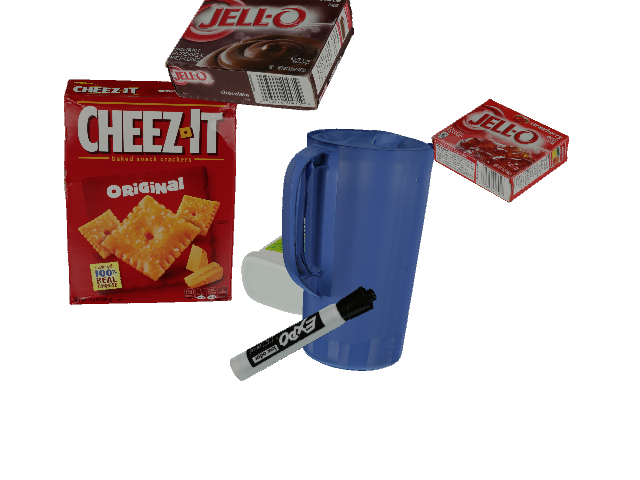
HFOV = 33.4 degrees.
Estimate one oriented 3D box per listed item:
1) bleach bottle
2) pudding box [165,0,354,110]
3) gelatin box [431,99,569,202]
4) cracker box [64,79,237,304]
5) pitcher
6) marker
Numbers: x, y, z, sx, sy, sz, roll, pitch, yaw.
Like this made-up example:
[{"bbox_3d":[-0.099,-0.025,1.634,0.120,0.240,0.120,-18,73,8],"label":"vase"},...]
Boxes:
[{"bbox_3d":[0.014,-0.002,1.322,0.103,0.068,0.250,16,36,28],"label":"bleach bottle"},{"bbox_3d":[-0.042,-0.140,0.770,0.114,0.090,0.039,10,-37,18],"label":"pudding box"},{"bbox_3d":[0.149,-0.078,0.892,0.073,0.030,0.089,-33,47,-26],"label":"gelatin box"},{"bbox_3d":[-0.166,-0.045,1.048,0.164,0.214,0.072,0,22,-9],"label":"cracker box"},{"bbox_3d":[0.034,0.008,1.107,0.149,0.243,0.145,5,13,1],"label":"pitcher"},{"bbox_3d":[-0.012,0.068,0.788,0.121,0.020,0.020,-30,-7,12],"label":"marker"}]
